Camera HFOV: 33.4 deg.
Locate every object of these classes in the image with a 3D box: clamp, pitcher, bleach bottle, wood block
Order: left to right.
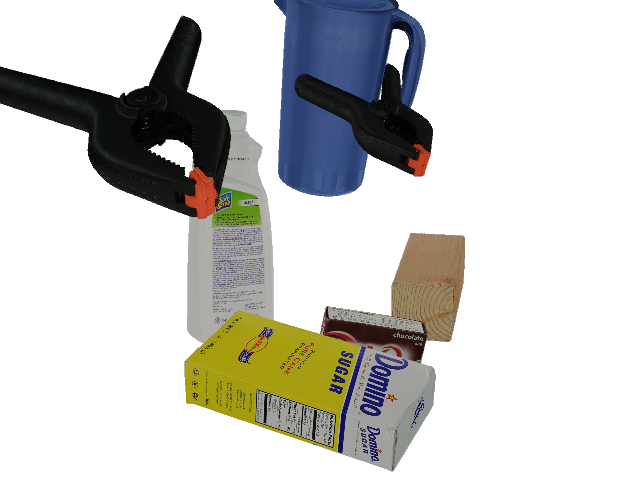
[{"bbox_3d":[-0.114,-0.089,0.729,0.164,0.036,0.210,-27,48,-26],"label":"clamp"},{"bbox_3d":[-0.093,-0.016,1.166,0.102,0.251,0.068,-4,16,-29],"label":"bleach bottle"},{"bbox_3d":[0.023,-0.179,1.287,0.144,0.243,0.149,-7,28,-26],"label":"pitcher"},{"bbox_3d":[0.049,-0.123,1.060,0.120,0.039,0.171,-10,41,-16],"label":"clamp"},{"bbox_3d":[0.167,0.067,1.629,0.091,0.090,0.206,4,22,11],"label":"wood block"}]

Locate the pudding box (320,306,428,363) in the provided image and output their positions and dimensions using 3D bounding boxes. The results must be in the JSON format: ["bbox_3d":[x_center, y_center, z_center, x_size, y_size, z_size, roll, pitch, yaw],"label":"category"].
[{"bbox_3d":[0.052,0.125,1.158,0.113,0.090,0.039,8,23,-6],"label":"pudding box"}]

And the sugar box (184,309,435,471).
[{"bbox_3d":[-0.008,0.111,0.827,0.176,0.048,0.093,12,29,21],"label":"sugar box"}]
